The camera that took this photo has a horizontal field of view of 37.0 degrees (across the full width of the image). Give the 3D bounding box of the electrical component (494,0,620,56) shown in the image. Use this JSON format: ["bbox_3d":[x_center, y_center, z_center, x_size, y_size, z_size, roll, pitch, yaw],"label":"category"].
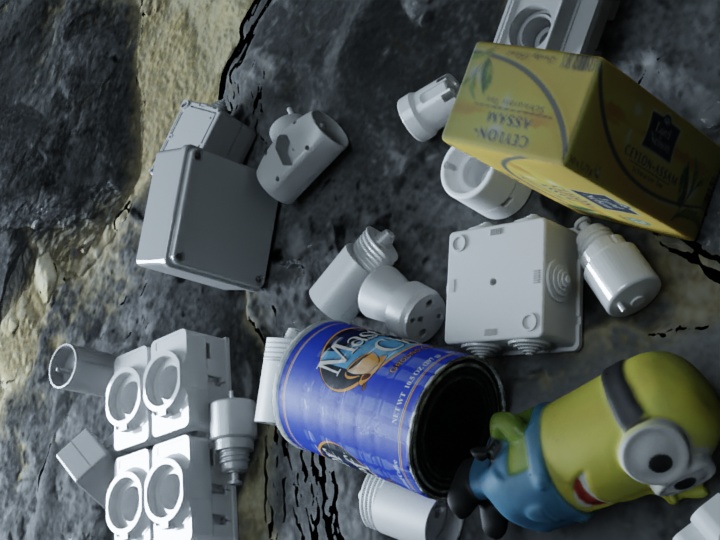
[{"bbox_3d":[0.152,-0.202,0.780,0.079,0.063,0.121,20,90,44],"label":"electrical component"}]

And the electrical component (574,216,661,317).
[{"bbox_3d":[0.167,-0.005,0.718,0.040,0.040,0.078,-45,51,23],"label":"electrical component"}]

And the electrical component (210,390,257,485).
[{"bbox_3d":[-0.108,0.145,0.924,0.040,0.040,0.078,-21,63,37],"label":"electrical component"}]

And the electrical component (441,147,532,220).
[{"bbox_3d":[0.094,-0.070,0.803,0.055,0.047,0.055,-15,67,39],"label":"electrical component"}]

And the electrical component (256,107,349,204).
[{"bbox_3d":[-0.057,-0.112,0.958,0.077,0.043,0.079,-44,51,24],"label":"electrical component"}]

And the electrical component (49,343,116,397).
[{"bbox_3d":[-0.256,0.100,1.046,0.043,0.081,0.043,-15,66,38],"label":"electrical component"}]

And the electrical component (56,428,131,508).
[{"bbox_3d":[-0.232,0.177,1.017,0.077,0.065,0.047,-43,45,-13],"label":"electrical component"}]

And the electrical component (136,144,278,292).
[{"bbox_3d":[-0.134,-0.044,0.962,0.056,0.109,0.108,-1,76,45],"label":"electrical component"}]

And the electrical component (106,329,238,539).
[{"bbox_3d":[-0.171,0.157,0.965,0.105,0.060,0.186,-23,62,36],"label":"electrical component"}]

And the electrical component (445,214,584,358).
[{"bbox_3d":[0.108,0.013,0.762,0.100,0.048,0.099,-8,72,42],"label":"electrical component"}]

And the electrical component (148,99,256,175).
[{"bbox_3d":[-0.146,-0.117,1.034,0.062,0.061,0.096,21,84,44],"label":"electrical component"}]

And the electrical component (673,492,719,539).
[{"bbox_3d":[0.226,0.151,0.601,0.078,0.058,0.057,-39,54,2],"label":"electrical component"}]

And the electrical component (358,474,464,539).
[{"bbox_3d":[0.031,0.174,0.784,0.081,0.043,0.043,9,83,44],"label":"electrical component"}]

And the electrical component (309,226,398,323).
[{"bbox_3d":[0.000,0.000,0.869,0.081,0.043,0.043,-50,49,19],"label":"electrical component"}]

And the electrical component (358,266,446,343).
[{"bbox_3d":[0.033,0.027,0.830,0.055,0.045,0.045,30,97,43],"label":"electrical component"}]

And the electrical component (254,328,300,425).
[{"bbox_3d":[-0.061,0.089,0.897,0.043,0.043,0.081,-3,74,42],"label":"electrical component"}]

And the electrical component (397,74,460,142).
[{"bbox_3d":[0.059,-0.131,0.861,0.046,0.040,0.040,-30,58,25],"label":"electrical component"}]
